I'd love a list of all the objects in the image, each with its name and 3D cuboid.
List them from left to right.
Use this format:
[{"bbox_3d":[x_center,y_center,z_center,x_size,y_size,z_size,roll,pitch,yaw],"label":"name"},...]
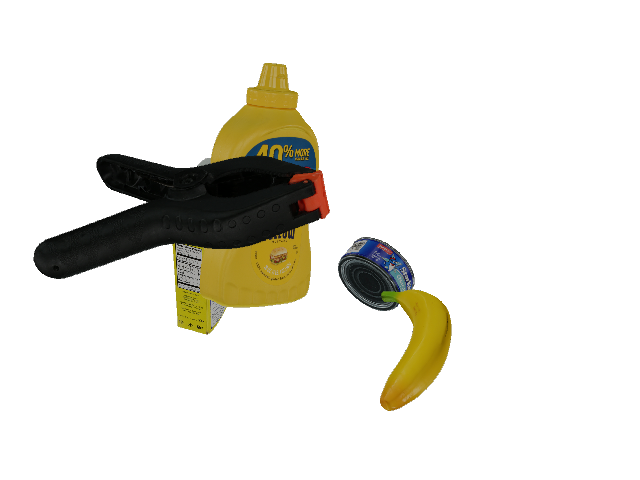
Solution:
[{"bbox_3d":[-0.084,-0.016,0.634,0.172,0.039,0.120,-1,40,23],"label":"clamp"},{"bbox_3d":[-0.123,0.007,1.149,0.048,0.176,0.093,12,41,14],"label":"sugar box"},{"bbox_3d":[-0.045,-0.045,0.857,0.096,0.192,0.058,-4,14,-40],"label":"mustard bottle"},{"bbox_3d":[0.063,0.039,1.222,0.086,0.086,0.033,0,39,47],"label":"tuna can"},{"bbox_3d":[0.093,0.098,1.027,0.070,0.037,0.197,-24,22,15],"label":"banana"}]
